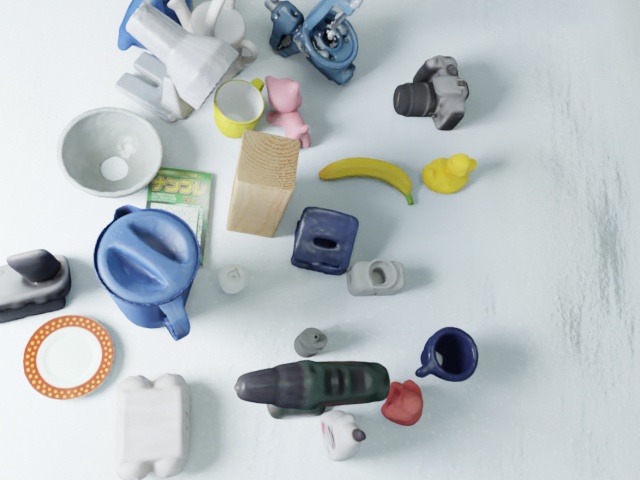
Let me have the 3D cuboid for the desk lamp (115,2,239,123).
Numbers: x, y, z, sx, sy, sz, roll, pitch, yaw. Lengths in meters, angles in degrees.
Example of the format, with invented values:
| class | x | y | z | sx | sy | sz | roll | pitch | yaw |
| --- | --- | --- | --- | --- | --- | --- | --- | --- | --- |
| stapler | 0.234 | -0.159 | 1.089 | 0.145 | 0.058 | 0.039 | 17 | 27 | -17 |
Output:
| class | x | y | z | sx | sy | sz | roll | pitch | yaw |
| --- | --- | --- | --- | --- | --- | --- | --- | --- | --- |
| desk lamp | -0.249 | -0.293 | 0.979 | 0.203 | 0.213 | 0.118 | 30 | 66 | -2 |

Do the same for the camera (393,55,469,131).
| class | x | y | z | sx | sy | sz | roll | pitch | yaw |
| --- | --- | --- | --- | --- | --- | --- | --- | --- | --- |
| camera | 0.222 | -0.306 | 1.166 | 0.137 | 0.100 | 0.143 | -4 | 72 | -16 |

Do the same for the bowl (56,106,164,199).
| class | x | y | z | sx | sy | sz | roll | pitch | yaw |
| --- | --- | --- | --- | --- | --- | --- | --- | --- | --- |
| bowl | -0.351 | -0.137 | 0.973 | 0.168 | 0.074 | 0.167 | 5 | 70 | -13 |

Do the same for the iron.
| class | x | y | z | sx | sy | sz | roll | pitch | yaw |
| --- | --- | --- | --- | --- | --- | --- | --- | --- | --- |
| iron | -0.297 | -0.470 | 1.069 | 0.119 | 0.141 | 0.258 | 13 | 68 | -9 |

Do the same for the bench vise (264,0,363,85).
| class | x | y | z | sx | sy | sz | roll | pitch | yaw |
| --- | --- | --- | --- | --- | --- | --- | --- | --- | --- |
| bench vise | -0.010 | -0.402 | 1.076 | 0.207 | 0.219 | 0.121 | 16 | 68 | -8 |

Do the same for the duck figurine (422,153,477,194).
| class | x | y | z | sx | sy | sz | roll | pitch | yaw |
| --- | --- | --- | --- | --- | --- | --- | --- | --- | --- |
| duck figurine | 0.258 | -0.139 | 1.124 | 0.105 | 0.086 | 0.077 | -8 | 73 | -17 |

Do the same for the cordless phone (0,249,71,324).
| class | x | y | z | sx | sy | sz | roll | pitch | yaw |
| --- | --- | --- | --- | --- | --- | --- | --- | --- | --- |
| cordless phone | -0.443 | 0.051 | 0.822 | 0.148 | 0.185 | 0.094 | -18 | 76 | -19 |

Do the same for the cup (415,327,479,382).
| class | x | y | z | sx | sy | sz | roll | pitch | yaw |
| --- | --- | --- | --- | --- | --- | --- | --- | --- | --- |
| cup | 0.201 | 0.208 | 0.981 | 0.118 | 0.095 | 0.091 | -26 | 79 | -21 |

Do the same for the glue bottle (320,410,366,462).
| class | x | y | z | sx | sy | sz | roll | pitch | yaw |
| --- | --- | --- | --- | --- | --- | --- | --- | --- | --- |
| glue bottle | 0.039 | 0.295 | 0.866 | 0.037 | 0.173 | 0.078 | -12 | 74 | -18 |

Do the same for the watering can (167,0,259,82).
| class | x | y | z | sx | sy | sz | roll | pitch | yaw |
| --- | --- | --- | --- | --- | --- | --- | --- | --- | --- |
| watering can | -0.192 | -0.385 | 1.037 | 0.173 | 0.194 | 0.101 | 9 | 69 | -11 |

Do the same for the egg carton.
| class | x | y | z | sx | sy | sz | roll | pitch | yaw |
| --- | --- | --- | --- | --- | --- | --- | --- | --- | --- |
| egg carton | -0.248 | 0.277 | 0.855 | 0.107 | 0.069 | 0.150 | -1 | 71 | -15 |

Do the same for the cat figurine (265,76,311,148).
| class | x | y | z | sx | sy | sz | roll | pitch | yaw |
| --- | --- | --- | --- | --- | --- | --- | --- | --- | --- |
| cat figurine | -0.056 | -0.243 | 1.063 | 0.067 | 0.117 | 0.128 | -25 | 78 | -21 |

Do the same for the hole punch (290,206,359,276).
| class | x | y | z | sx | sy | sz | roll | pitch | yaw |
| --- | --- | --- | --- | --- | --- | --- | --- | --- | --- |
| hole punch | 0.009 | 0.004 | 1.007 | 0.109 | 0.091 | 0.101 | 12 | 68 | -10 |

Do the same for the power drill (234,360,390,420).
| class | x | y | z | sx | sy | sz | roll | pitch | yaw |
| --- | --- | --- | --- | --- | --- | --- | --- | --- | --- |
| power drill | -0.021 | 0.224 | 0.856 | 0.230 | 0.208 | 0.075 | -1 | 71 | -15 |

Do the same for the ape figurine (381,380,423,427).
| class | x | y | z | sx | sy | sz | roll | pitch | yaw |
| --- | --- | --- | --- | --- | --- | --- | --- | --- | --- |
| ape figurine | 0.142 | 0.270 | 0.945 | 0.078 | 0.092 | 0.076 | -23 | 78 | -20 |
